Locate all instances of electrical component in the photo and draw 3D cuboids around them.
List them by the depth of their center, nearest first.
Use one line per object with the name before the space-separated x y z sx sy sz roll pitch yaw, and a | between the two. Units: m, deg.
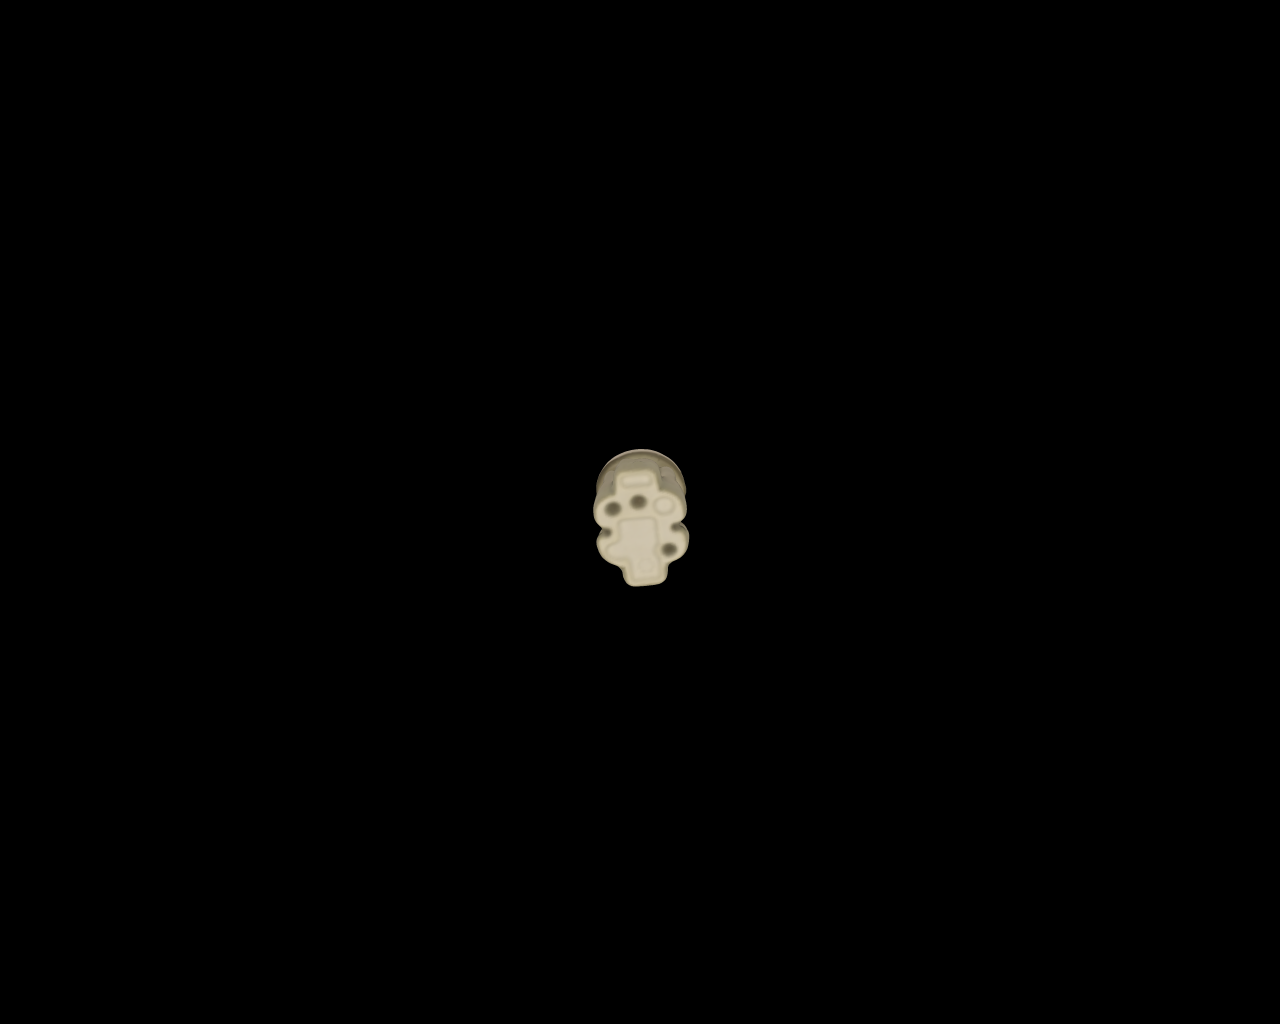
electrical component | 0.001 -0.003 0.650 0.058 0.078 0.057 -4 28 2
